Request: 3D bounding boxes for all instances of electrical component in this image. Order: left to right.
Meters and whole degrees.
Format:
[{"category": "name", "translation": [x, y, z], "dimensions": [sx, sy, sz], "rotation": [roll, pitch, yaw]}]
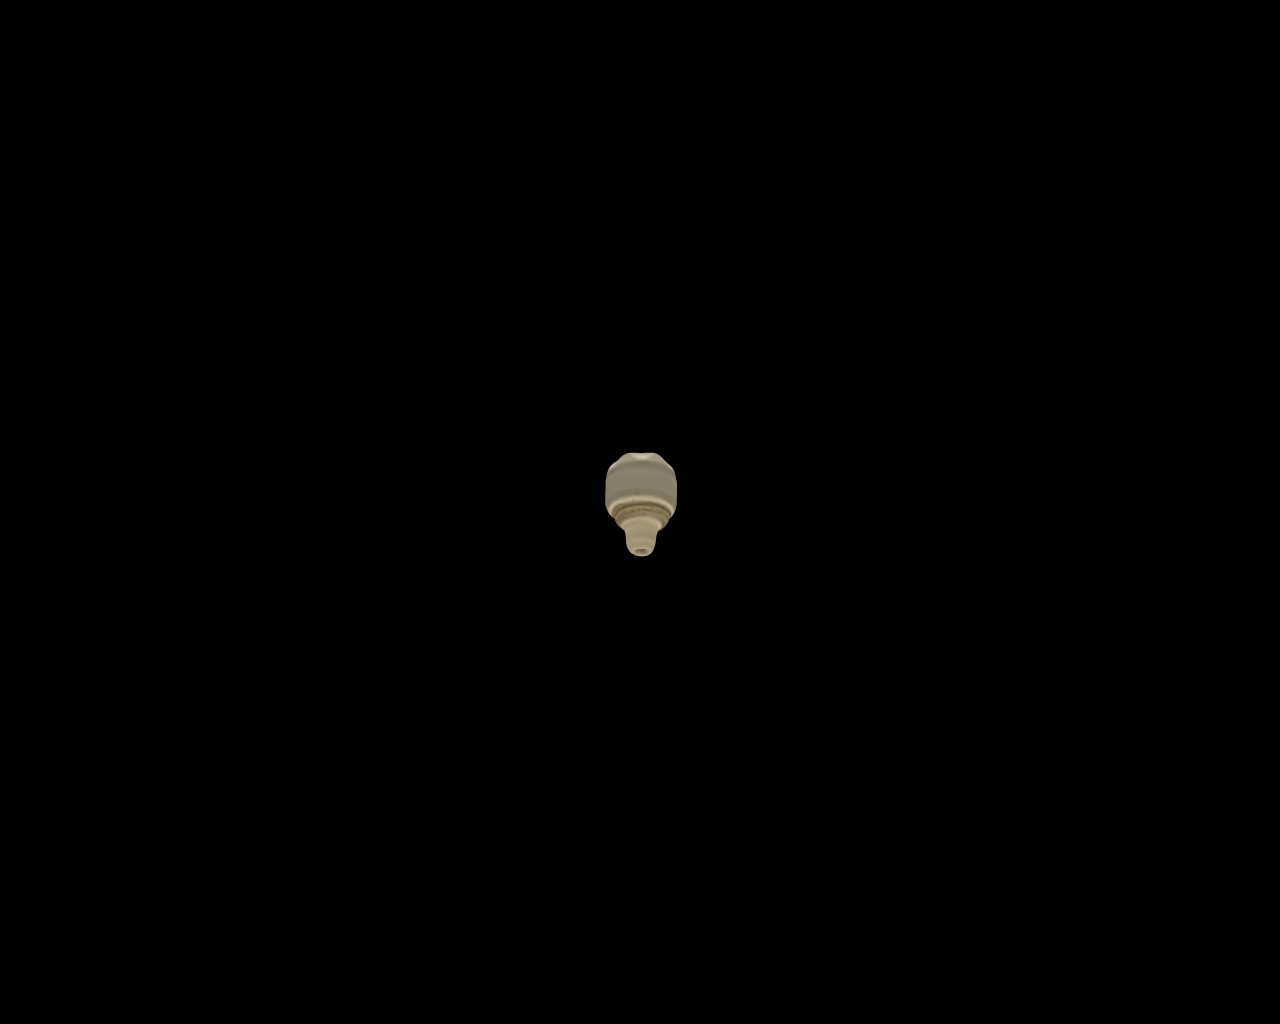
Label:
[{"category": "electrical component", "translation": [0.001, -0.003, 0.650], "dimensions": [0.043, 0.062, 0.043], "rotation": [0, -28, 0]}]
